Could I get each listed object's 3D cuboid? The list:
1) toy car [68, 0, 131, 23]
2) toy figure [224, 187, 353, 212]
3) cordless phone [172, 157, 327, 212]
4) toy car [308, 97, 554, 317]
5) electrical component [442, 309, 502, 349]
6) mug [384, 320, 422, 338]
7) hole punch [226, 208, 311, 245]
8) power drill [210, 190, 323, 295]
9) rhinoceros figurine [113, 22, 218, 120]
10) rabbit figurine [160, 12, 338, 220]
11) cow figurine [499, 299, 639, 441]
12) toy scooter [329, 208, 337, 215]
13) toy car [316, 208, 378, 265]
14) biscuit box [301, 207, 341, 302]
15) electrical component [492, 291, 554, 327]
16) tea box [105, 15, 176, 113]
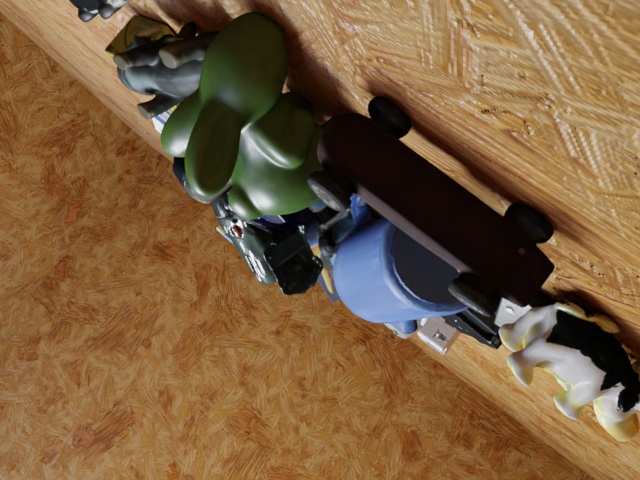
[{"bbox_3d":[-0.262,-0.293,0.607,0.202,0.056,0.073,28,162,52],"label":"toy car"},{"bbox_3d":[-0.032,-0.061,0.591,0.064,0.154,0.057,-11,89,63],"label":"toy figure"},{"bbox_3d":[-0.070,-0.077,0.637,0.184,0.146,0.089,46,178,-35],"label":"cordless phone"},{"bbox_3d":[0.086,-0.024,0.417,0.202,0.089,0.053,36,174,1],"label":"toy car"},{"bbox_3d":[0.201,0.089,0.737,0.115,0.058,0.134,37,175,-5],"label":"electrical component"},{"bbox_3d":[0.154,0.114,0.959,0.109,0.107,0.081,37,173,-5],"label":"mug"},{"bbox_3d":[-0.061,-0.079,0.721,0.116,0.142,0.092,23,143,18],"label":"hole punch"},{"bbox_3d":[-0.095,-0.010,0.819,0.208,0.086,0.231,21,144,50],"label":"power drill"},{"bbox_3d":[-0.148,-0.183,0.554,0.191,0.112,0.073,16,143,42],"label":"rhinoceros figurine"},{"bbox_3d":[-0.061,-0.109,0.474,0.121,0.159,0.170,46,165,40],"label":"rabbit figurine"},{"bbox_3d":[0.266,0.123,0.519,0.167,0.098,0.068,35,-149,-11],"label":"cow figurine"},{"bbox_3d":[0.037,0.031,0.944,0.183,0.135,0.075,43,-143,-14],"label":"toy scooter"},{"bbox_3d":[0.068,0.019,0.801,0.161,0.109,0.103,48,-170,-9],"label":"toy car"},{"bbox_3d":[-0.002,-0.003,0.860,0.202,0.063,0.059,57,-154,-10],"label":"biscuit box"},{"bbox_3d":[0.225,0.077,0.589,0.102,0.045,0.078,30,143,37],"label":"electrical component"},{"bbox_3d":[-0.195,-0.214,0.733,0.098,0.068,0.169,33,171,39],"label":"tea box"}]
